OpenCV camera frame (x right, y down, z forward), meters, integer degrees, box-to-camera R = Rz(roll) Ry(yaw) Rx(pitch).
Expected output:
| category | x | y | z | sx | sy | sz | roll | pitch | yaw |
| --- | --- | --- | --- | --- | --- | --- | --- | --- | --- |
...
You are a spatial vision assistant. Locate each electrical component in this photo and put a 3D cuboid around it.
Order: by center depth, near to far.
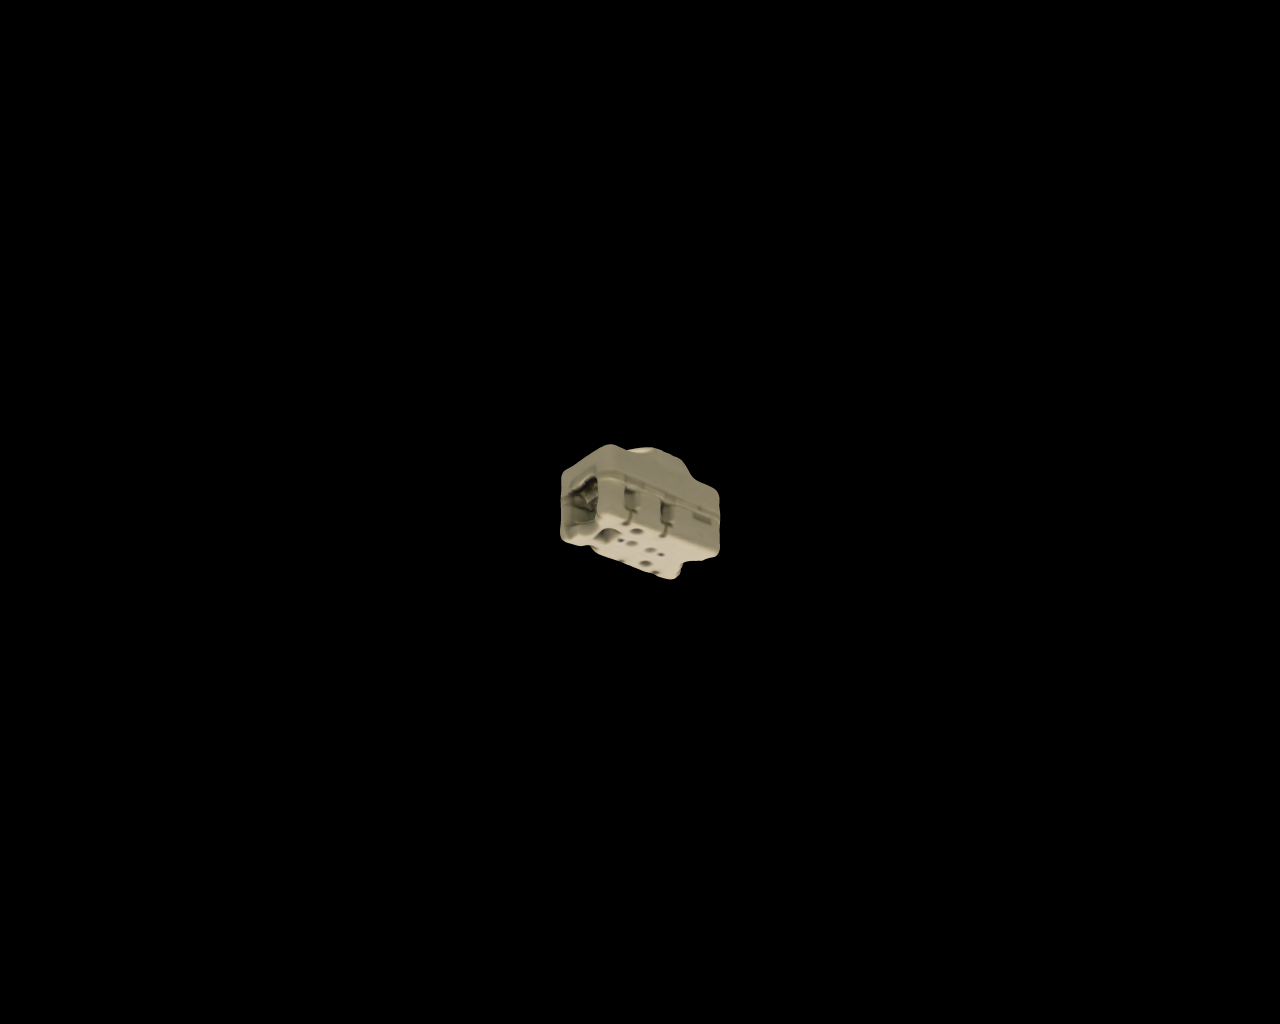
| category | x | y | z | sx | sy | sz | roll | pitch | yaw |
| --- | --- | --- | --- | --- | --- | --- | --- | --- | --- |
| electrical component | 0.001 | -0.003 | 0.650 | 0.089 | 0.056 | 0.050 | 22 | -36 | -34 |
